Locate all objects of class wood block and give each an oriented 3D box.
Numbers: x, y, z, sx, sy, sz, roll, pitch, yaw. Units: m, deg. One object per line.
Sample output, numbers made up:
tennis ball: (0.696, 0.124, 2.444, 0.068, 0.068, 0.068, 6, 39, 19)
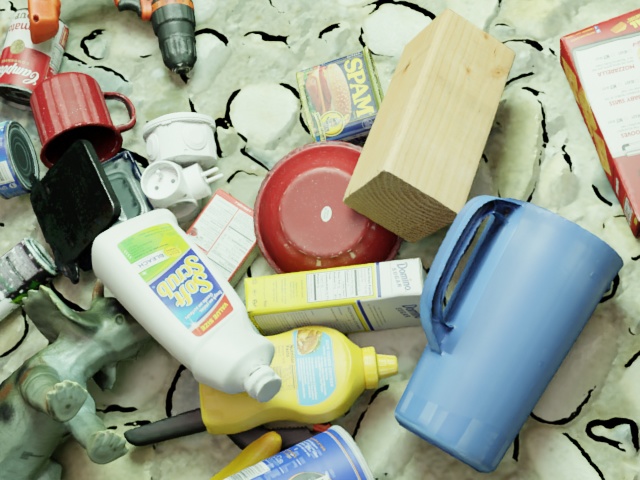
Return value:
wood block: (0.110, -0.114, 1.061, 0.090, 0.091, 0.206, 30, 62, -15)

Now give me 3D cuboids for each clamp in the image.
clamp: (-0.082, 0.151, 1.090, 0.210, 0.036, 0.164, 11, 75, 14)

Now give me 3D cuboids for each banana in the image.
banana: (-0.116, 0.251, 1.049, 0.198, 0.069, 0.037, -27, 50, 5)

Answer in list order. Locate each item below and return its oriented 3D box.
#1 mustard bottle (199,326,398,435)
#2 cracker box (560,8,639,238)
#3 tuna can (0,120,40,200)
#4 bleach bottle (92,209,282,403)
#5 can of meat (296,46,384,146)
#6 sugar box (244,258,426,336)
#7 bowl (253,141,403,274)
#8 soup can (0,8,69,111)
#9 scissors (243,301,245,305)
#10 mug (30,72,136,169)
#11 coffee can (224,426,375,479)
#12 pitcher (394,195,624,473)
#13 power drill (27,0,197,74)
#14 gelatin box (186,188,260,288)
mustard bottle: (-0.020, 0.132, 1.039, 0.191, 0.058, 0.096, -7, 58, 1)
cracker box: (0.353, -0.129, 1.065, 0.164, 0.072, 0.214, -20, 71, 7)
tuna can: (-0.348, -0.091, 1.199, 0.034, 0.086, 0.086, -14, 70, 6)
bleach bottle: (-0.118, 0.067, 1.031, 0.102, 0.068, 0.251, -24, 47, -32)
can of meat: (0.026, -0.147, 1.151, 0.084, 0.057, 0.102, -16, 70, 10)
sugar box: (0.021, 0.061, 1.065, 0.176, 0.093, 0.048, -9, 66, 8)
bowl: (0.007, -0.026, 1.089, 0.162, 0.055, 0.162, 0, 86, 6)
soup can: (-0.338, -0.210, 1.245, 0.068, 0.068, 0.102, 7, 74, 14)
scissors: (-0.007, 0.001, 1.131, 0.202, 0.016, 0.096, -20, 72, 5)
mug: (-0.266, -0.137, 1.200, 0.117, 0.093, 0.081, -16, 64, -14)
coffee can: (-0.025, 0.248, 0.989, 0.140, 0.103, 0.103, -22, 68, -17)
pitcher: (0.164, 0.085, 1.004, 0.149, 0.145, 0.243, 29, 84, 16)
power drill: (-0.237, -0.267, 1.216, 0.187, 0.057, 0.184, -5, 67, -16)
gelatin box: (-0.102, 0.001, 1.146, 0.073, 0.030, 0.089, 32, 82, 18)
